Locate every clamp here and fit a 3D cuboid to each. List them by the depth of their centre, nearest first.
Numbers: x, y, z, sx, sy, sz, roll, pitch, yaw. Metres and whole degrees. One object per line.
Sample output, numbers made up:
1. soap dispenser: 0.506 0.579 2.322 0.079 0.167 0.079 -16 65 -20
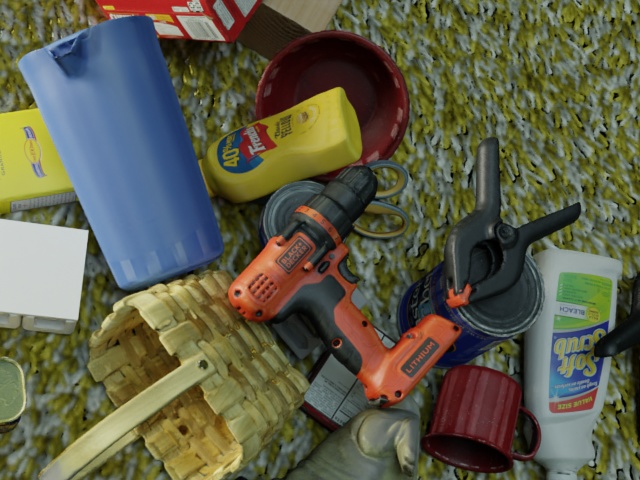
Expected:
1. clamp: 0.162 -0.014 1.009 0.120 0.039 0.171 42 65 3
2. clamp: 0.353 0.094 1.156 0.164 0.036 0.209 49 52 -38

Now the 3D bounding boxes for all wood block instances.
1. wood block: -0.006 -0.300 1.188 0.090 0.091 0.206 30 66 -5

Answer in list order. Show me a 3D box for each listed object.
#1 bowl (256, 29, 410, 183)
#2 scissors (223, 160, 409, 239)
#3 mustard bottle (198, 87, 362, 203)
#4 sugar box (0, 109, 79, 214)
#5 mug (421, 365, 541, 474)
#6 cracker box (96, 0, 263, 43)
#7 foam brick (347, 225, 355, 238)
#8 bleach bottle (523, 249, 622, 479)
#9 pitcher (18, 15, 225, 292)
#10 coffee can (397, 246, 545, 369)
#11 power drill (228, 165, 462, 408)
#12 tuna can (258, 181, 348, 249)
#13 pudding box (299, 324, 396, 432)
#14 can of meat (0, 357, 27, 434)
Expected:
1. bowl: 0.015 -0.145 1.133 0.162 0.055 0.162 2 108 5
2. scissors: 0.006 -0.057 1.120 0.201 0.016 0.096 18 111 -12
3. mustard bottle: -0.055 -0.085 1.079 0.192 0.058 0.096 -20 41 15
4. sugar box: -0.327 -0.071 1.034 0.176 0.048 0.093 -11 75 -21
5. mug: 0.167 0.182 1.070 0.117 0.093 0.081 19 62 -1
6. cracker box: -0.115 -0.307 1.120 0.164 0.072 0.213 11 60 36
7. foam brick: -0.007 0.001 1.088 0.051 0.078 0.053 37 65 1
8. bleach bottle: 0.266 0.140 1.132 0.102 0.068 0.251 10 71 -13
9. pitcher: -0.178 -0.081 1.021 0.149 0.145 0.243 -22 93 -38
10. coffee can: 0.149 0.065 1.078 0.102 0.140 0.103 5 70 -15
11. power drill: 0.037 0.046 0.979 0.187 0.057 0.184 43 74 1
12. tuna can: -0.016 -0.013 1.027 0.086 0.034 0.086 2 76 -10
13. pudding box: 0.039 0.144 1.074 0.090 0.039 0.113 37 68 -5
14. can of meat: -0.313 0.144 0.941 0.102 0.084 0.057 -5 73 -19
